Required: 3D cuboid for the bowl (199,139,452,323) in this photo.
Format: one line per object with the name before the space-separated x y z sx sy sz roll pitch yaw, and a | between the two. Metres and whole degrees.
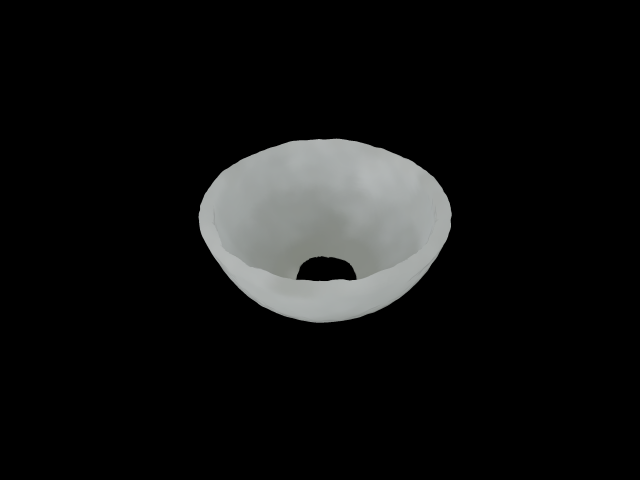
bowl | 0.004 0.001 0.400 0.167 0.075 0.167 0 40 0
